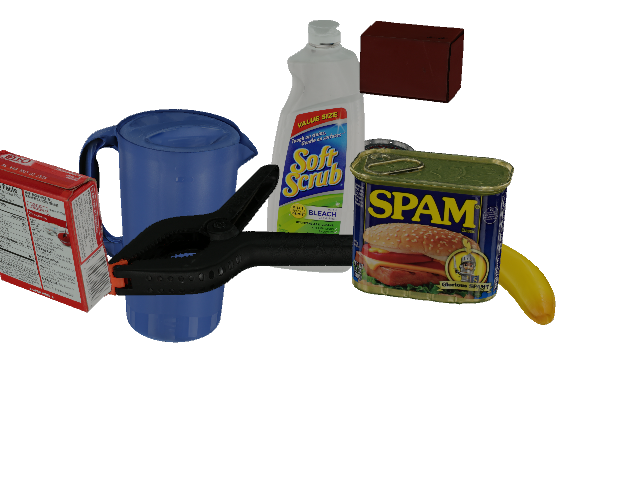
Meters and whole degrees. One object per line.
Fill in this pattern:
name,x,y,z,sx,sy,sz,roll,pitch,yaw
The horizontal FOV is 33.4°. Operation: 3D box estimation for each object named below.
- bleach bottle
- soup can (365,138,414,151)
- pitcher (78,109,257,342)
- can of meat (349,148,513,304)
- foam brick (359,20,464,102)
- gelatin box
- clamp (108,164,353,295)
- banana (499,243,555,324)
bleach bottle,-0.007,-0.093,1.061,0.102,0.251,0.068,6,27,9
soup can,0.072,-0.060,1.258,0.068,0.102,0.068,3,27,-2
pitcher,-0.169,-0.016,1.174,0.149,0.243,0.144,25,31,35
can of meat,0.070,-0.009,0.693,0.102,0.084,0.057,7,24,13
foam brick,0.075,-0.149,0.887,0.078,0.051,0.053,9,26,17
gelatin box,-0.172,-0.006,0.668,0.073,0.089,0.030,17,39,24
clamp,-0.083,-0.004,0.893,0.209,0.036,0.165,-15,34,-20
banana,0.169,0.031,1.048,0.069,0.037,0.198,-37,37,-22
